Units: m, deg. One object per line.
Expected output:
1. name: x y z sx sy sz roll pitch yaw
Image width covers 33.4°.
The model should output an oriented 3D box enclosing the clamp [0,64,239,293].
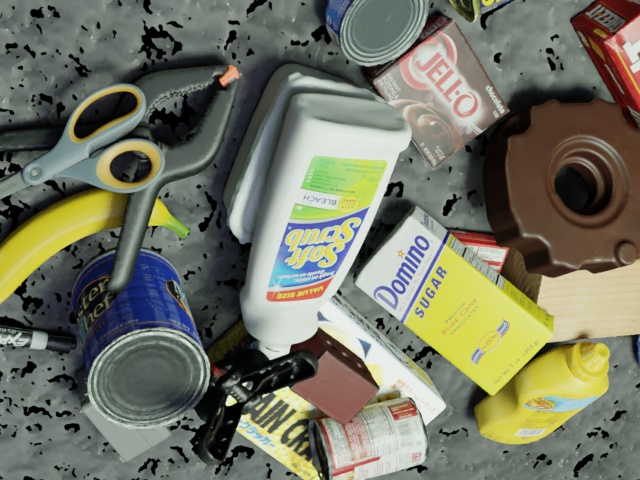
1. clamp: -0.158 -0.083 0.892 0.164 0.036 0.210 44 88 -7

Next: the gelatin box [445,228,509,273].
1. gelatin box: 0.141 0.034 1.076 0.073 0.030 0.089 7 116 -20

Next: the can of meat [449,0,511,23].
1. can of meat: 0.148 -0.248 0.902 0.084 0.057 0.102 -25 132 -7

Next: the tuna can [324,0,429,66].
1. tuna can: 0.047 -0.192 0.902 0.086 0.034 0.086 -21 140 -19

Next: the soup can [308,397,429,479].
1. soup can: 0.046 0.194 1.030 0.102 0.068 0.068 -11 121 -14

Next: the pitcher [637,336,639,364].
1. pitcher: 0.468 0.146 1.123 0.149 0.243 0.145 -37 122 -5

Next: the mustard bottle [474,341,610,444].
1. mustard bottle: 0.242 0.154 1.107 0.096 0.058 0.192 4 150 -19

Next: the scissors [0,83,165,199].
1. scissors: -0.211 -0.044 0.863 0.202 0.016 0.096 -41 95 0

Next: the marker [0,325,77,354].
1. marker: -0.282 0.088 0.970 0.121 0.020 0.020 11 114 -24

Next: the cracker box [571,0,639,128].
1. cracker box: 0.368 -0.201 0.997 0.214 0.072 0.164 -38 122 5

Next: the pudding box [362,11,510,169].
1. pudding box: 0.105 -0.135 0.964 0.090 0.039 0.113 -37 123 3

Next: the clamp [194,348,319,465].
1. clamp: -0.075 0.136 0.905 0.120 0.172 0.039 -38 99 -21

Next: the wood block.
1. wood block: 0.293 0.039 1.094 0.205 0.091 0.090 -3 119 -17

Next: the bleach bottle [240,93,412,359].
1. bleach bottle: -0.006 0.001 0.914 0.102 0.068 0.251 5 122 -19

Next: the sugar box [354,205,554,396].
1. sugar box: 0.128 0.058 1.022 0.176 0.048 0.093 38 113 -2

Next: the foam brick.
1. foam brick: 0.007 0.124 0.987 0.051 0.053 0.078 -47 122 8

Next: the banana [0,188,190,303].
1. banana: -0.216 -0.001 0.923 0.197 0.037 0.069 -21 93 -6

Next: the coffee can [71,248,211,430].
1. coffee can: -0.160 0.083 0.936 0.102 0.140 0.103 -8 120 -14
